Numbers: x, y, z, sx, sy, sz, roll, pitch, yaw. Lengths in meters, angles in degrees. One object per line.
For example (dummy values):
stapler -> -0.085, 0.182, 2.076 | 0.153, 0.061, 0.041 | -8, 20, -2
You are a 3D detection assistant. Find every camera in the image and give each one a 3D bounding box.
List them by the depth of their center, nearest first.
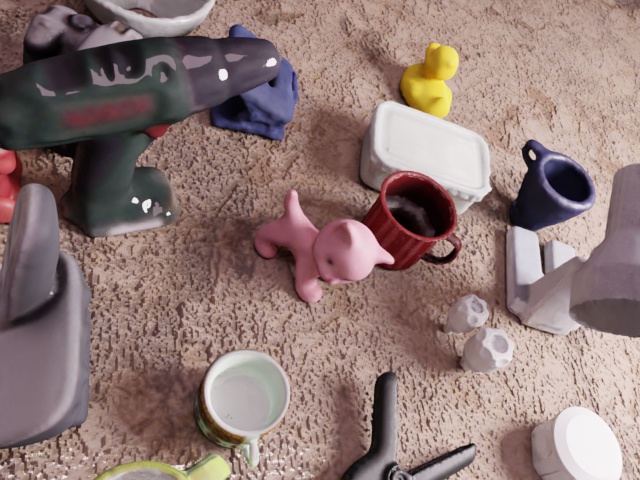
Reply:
camera -> -0.245, -0.162, 0.584 | 0.143, 0.100, 0.137 | 27, 53, -5

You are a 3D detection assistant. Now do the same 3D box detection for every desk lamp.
desk lamp -> 0.302, 0.028, 0.625 | 0.118, 0.213, 0.203 | 19, 54, -11

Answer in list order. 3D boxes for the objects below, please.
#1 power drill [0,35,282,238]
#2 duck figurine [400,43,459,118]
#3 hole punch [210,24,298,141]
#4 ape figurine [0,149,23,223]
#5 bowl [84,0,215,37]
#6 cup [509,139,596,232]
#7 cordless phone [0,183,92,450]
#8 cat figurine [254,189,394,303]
power drill -> -0.161, -0.092, 0.507 | 0.230, 0.208, 0.075 | -13, 65, -29
duck figurine -> 0.165, -0.232, 0.815 | 0.078, 0.086, 0.104 | 4, 58, -21
hole punch -> -0.072, -0.189, 0.682 | 0.101, 0.091, 0.108 | 9, 56, -18
ape figurine -> -0.291, -0.062, 0.506 | 0.076, 0.092, 0.078 | 17, 54, -12
bowl -> -0.215, -0.296, 0.700 | 0.168, 0.074, 0.167 | 11, 55, -16
cup -> 0.286, -0.064, 0.753 | 0.092, 0.095, 0.117 | -18, 68, -31
cordless phone -> -0.209, 0.058, 0.404 | 0.094, 0.185, 0.147 | -2, 60, -24
cat figurine -> 0.005, 0.002, 0.575 | 0.127, 0.117, 0.067 | 44, 53, 8
